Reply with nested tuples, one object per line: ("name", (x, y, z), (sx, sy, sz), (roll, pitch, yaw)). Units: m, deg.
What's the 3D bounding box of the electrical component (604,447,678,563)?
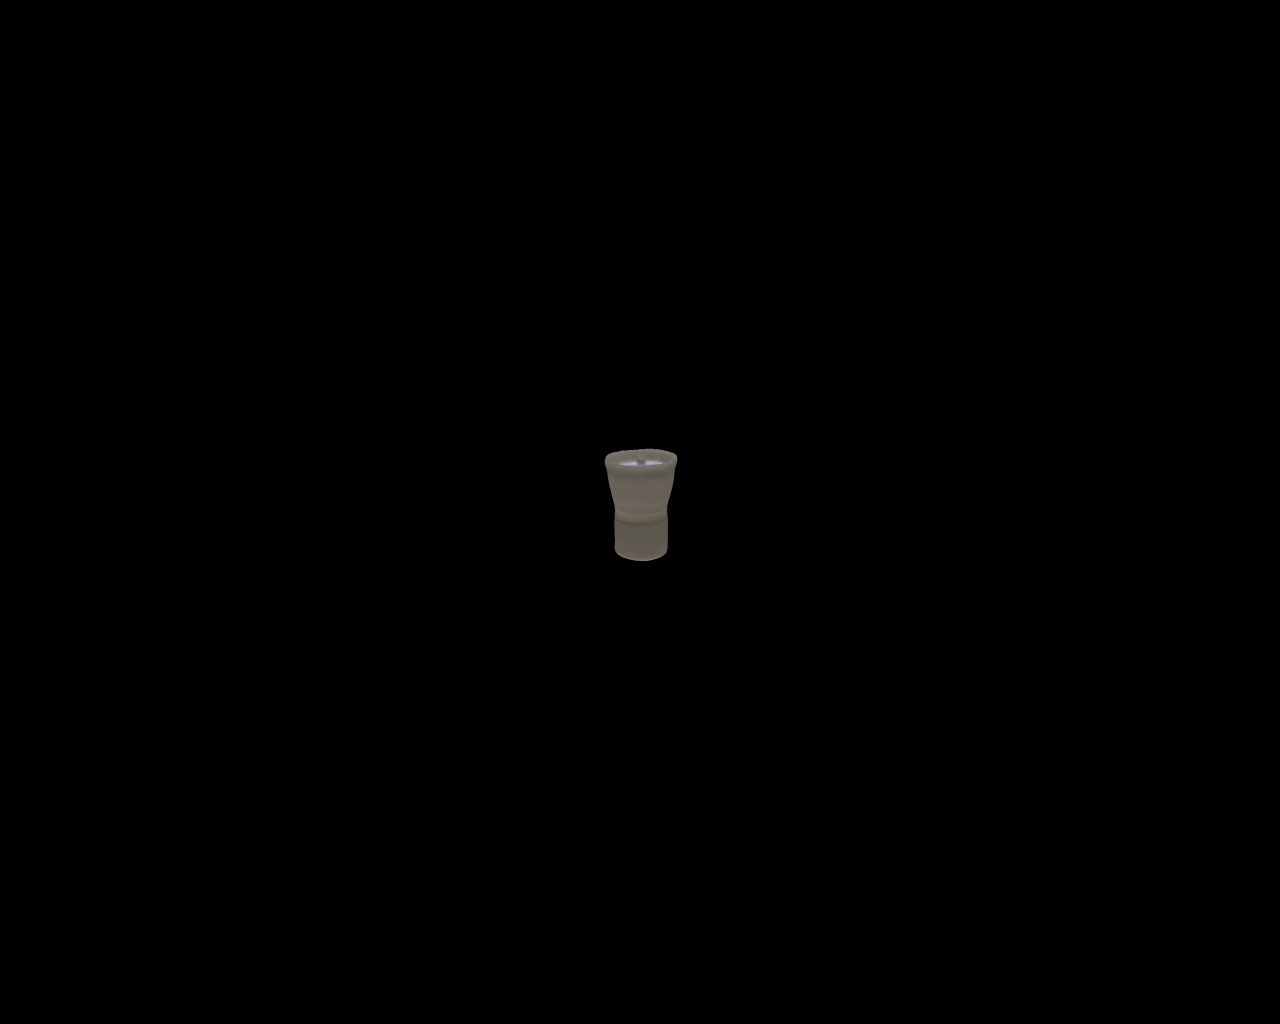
("electrical component", (0.001, -0.003, 0.650), (0.044, 0.065, 0.044), (0, 18, 0))
